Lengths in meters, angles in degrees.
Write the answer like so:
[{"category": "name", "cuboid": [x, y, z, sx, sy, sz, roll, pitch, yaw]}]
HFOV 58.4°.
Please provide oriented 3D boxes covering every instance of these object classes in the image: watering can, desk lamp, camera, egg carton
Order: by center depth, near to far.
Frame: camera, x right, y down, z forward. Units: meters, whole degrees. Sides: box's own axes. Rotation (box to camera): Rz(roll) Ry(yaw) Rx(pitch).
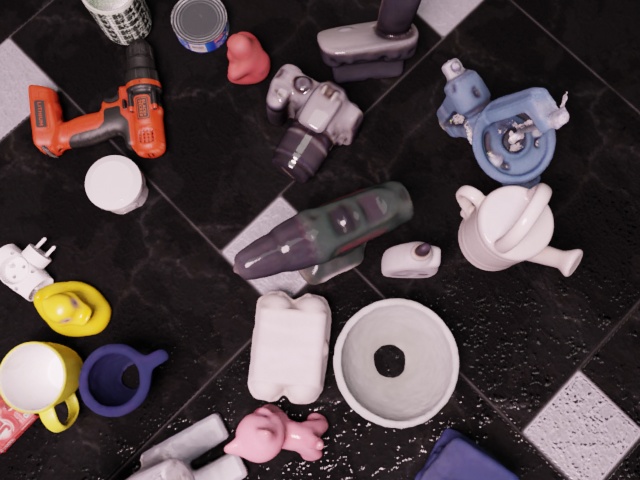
[{"category": "desk lamp", "cuboid": [-0.210, 0.307, 0.686, 0.203, 0.213, 0.118, -30, 81, -5]}, {"category": "watering can", "cuboid": [0.261, -0.018, 0.754, 0.173, 0.194, 0.101, 15, 80, 3]}, {"category": "egg carton", "cuboid": [-0.040, 0.147, 0.788, 0.107, 0.069, 0.150, 4, 80, 1]}, {"category": "camera", "cuboid": [-0.025, -0.164, 0.825, 0.143, 0.101, 0.137, 31, 82, 5]}]

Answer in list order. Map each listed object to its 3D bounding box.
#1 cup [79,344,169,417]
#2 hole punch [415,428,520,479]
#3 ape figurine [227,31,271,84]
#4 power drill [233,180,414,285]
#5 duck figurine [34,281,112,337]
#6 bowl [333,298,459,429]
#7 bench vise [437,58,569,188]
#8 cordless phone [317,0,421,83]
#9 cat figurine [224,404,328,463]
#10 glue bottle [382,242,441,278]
[{"category": "cup", "cuboid": [-0.249, 0.178, 0.768, 0.118, 0.095, 0.091, -28, 81, -5]}, {"category": "hole punch", "cuboid": [0.191, 0.319, 0.749, 0.108, 0.091, 0.101, 33, 82, 5]}, {"category": "ape figurine", "cuboid": [-0.113, -0.275, 0.848, 0.076, 0.092, 0.078, 31, 82, 5]}, {"category": "power drill", "cuboid": [0.007, 0.003, 0.742, 0.229, 0.208, 0.075, -27, 81, -4]}, {"category": "duck figurine", "cuboid": [-0.350, 0.093, 0.787, 0.104, 0.086, 0.077, 21, 81, 3]}, {"category": "bowl", "cuboid": [0.100, 0.165, 0.783, 0.167, 0.075, 0.167, 0, 80, 0]}, {"category": "bench vise", "cuboid": [0.234, -0.161, 0.766, 0.207, 0.220, 0.121, 35, 82, 6]}, {"category": "cordless phone", "cuboid": [0.071, -0.305, 0.807, 0.147, 0.185, 0.094, -12, 80, -2]}, {"category": "cat figurine", "cuboid": [-0.054, 0.256, 0.744, 0.127, 0.118, 0.067, 9, 80, 1]}, {"category": "glue bottle", "cuboid": [0.126, 0.024, 0.757, 0.078, 0.173, 0.037, 3, 80, 1]}]
